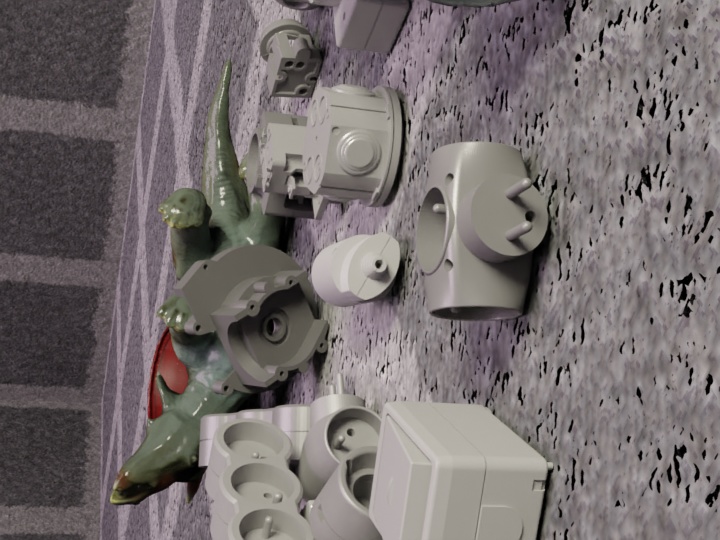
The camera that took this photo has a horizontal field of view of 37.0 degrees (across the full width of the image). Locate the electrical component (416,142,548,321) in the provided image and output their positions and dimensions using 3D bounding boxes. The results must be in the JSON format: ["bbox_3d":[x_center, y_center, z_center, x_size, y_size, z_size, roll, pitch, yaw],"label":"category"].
[{"bbox_3d":[0.059,-0.020,0.487,0.079,0.044,0.077,147,126,-70],"label":"electrical component"}]

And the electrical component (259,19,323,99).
[{"bbox_3d":[-0.062,-0.186,0.942,0.066,0.048,0.055,113,148,-47],"label":"electrical component"}]

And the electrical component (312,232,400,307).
[{"bbox_3d":[0.000,0.000,0.683,0.081,0.043,0.043,164,110,-72],"label":"electrical component"}]

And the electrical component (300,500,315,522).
[{"bbox_3d":[-0.017,0.200,0.674,0.099,0.048,0.099,119,151,-54],"label":"electrical component"}]

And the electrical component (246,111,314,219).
[{"bbox_3d":[-0.062,-0.088,0.895,0.089,0.056,0.050,-105,26,-49],"label":"electrical component"}]

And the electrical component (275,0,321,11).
[{"bbox_3d":[-0.051,-0.259,0.928,0.048,0.048,0.062,153,128,-71],"label":"electrical component"}]

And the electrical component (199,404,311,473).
[{"bbox_3d":[-0.066,0.141,0.785,0.138,0.052,0.073,-14,70,45],"label":"electrical component"}]

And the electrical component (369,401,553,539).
[{"bbox_3d":[0.038,0.100,0.497,0.096,0.061,0.061,-143,59,-71],"label":"electrical component"}]

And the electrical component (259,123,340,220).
[{"bbox_3d":[-0.043,-0.083,0.819,0.042,0.064,0.081,115,154,-49],"label":"electrical component"}]

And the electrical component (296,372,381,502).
[{"bbox_3d":[-0.013,0.106,0.697,0.077,0.043,0.079,119,151,-55],"label":"electrical component"}]

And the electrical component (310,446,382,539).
[{"bbox_3d":[0.004,0.134,0.615,0.055,0.055,0.047,-101,26,-43],"label":"electrical component"}]

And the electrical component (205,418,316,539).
[{"bbox_3d":[-0.067,0.161,0.669,0.138,0.052,0.073,-114,33,-59],"label":"electrical component"}]

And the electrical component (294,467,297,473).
[{"bbox_3d":[-0.069,0.163,0.869,0.055,0.048,0.066,129,143,-75],"label":"electrical component"}]

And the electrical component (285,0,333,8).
[{"bbox_3d":[-0.029,-0.274,0.799,0.089,0.062,0.150,-73,-7,-76],"label":"electrical component"}]

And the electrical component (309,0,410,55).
[{"bbox_3d":[-0.013,-0.196,0.724,0.047,0.076,0.083,119,151,-54],"label":"electrical component"}]

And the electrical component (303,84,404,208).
[{"bbox_3d":[-0.005,-0.083,0.710,0.080,0.051,0.080,-175,90,-73],"label":"electrical component"}]
